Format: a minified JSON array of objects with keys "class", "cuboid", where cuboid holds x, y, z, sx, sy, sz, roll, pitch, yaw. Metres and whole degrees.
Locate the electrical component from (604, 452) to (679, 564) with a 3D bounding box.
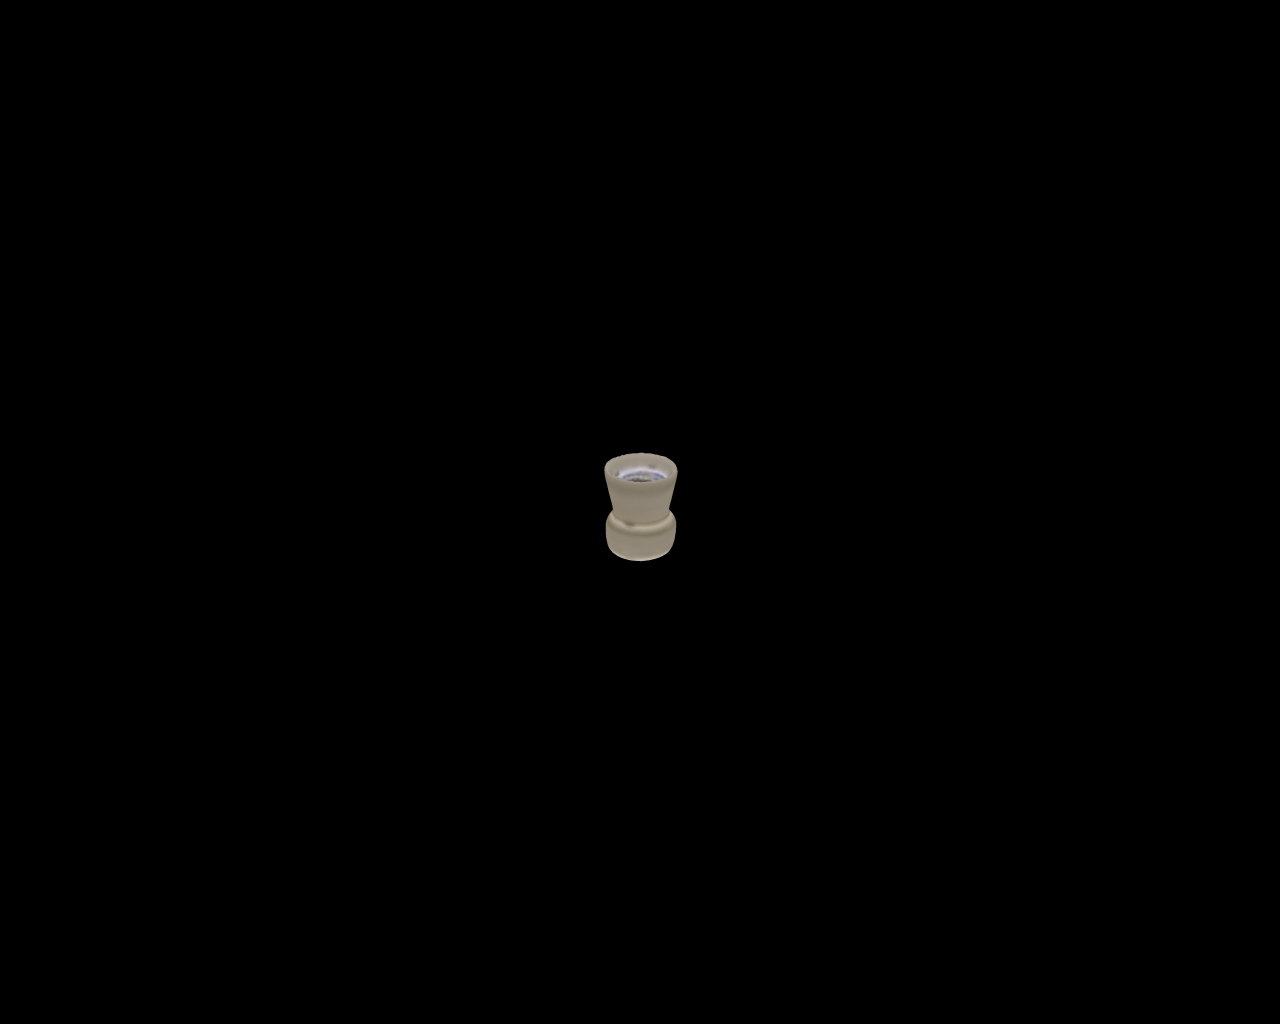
[{"class":"electrical component","cuboid":[0.001,-0.003,0.650,0.045,0.055,0.045,0,27,0]}]
